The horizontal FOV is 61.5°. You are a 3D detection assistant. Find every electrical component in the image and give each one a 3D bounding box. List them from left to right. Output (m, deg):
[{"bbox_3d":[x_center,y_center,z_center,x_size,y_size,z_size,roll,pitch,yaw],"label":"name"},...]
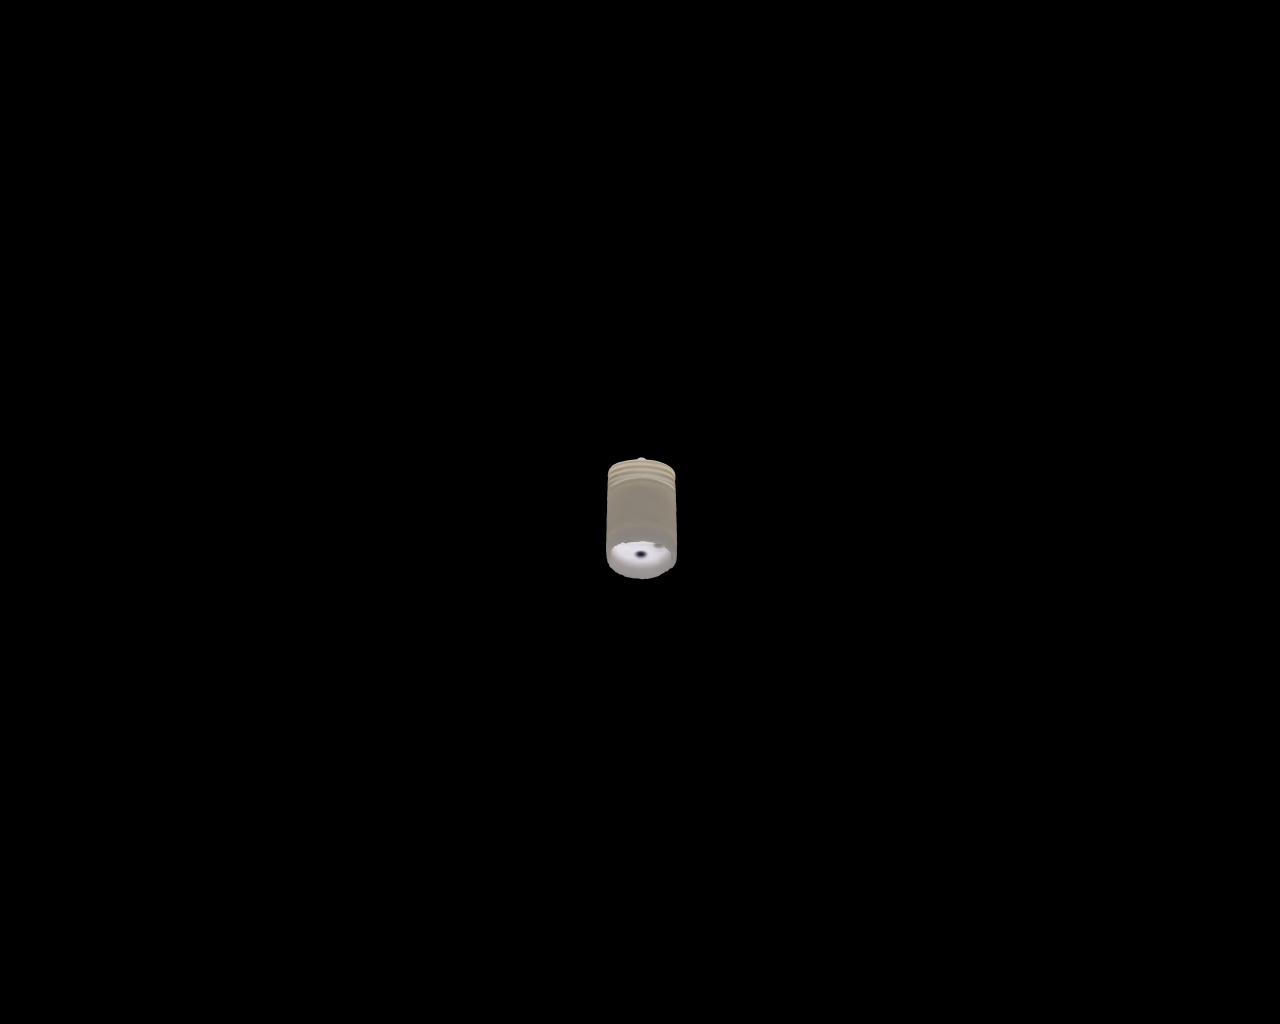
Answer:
[{"bbox_3d":[0.001,-0.003,0.650,0.043,0.081,0.043,0,-37,0],"label":"electrical component"}]
